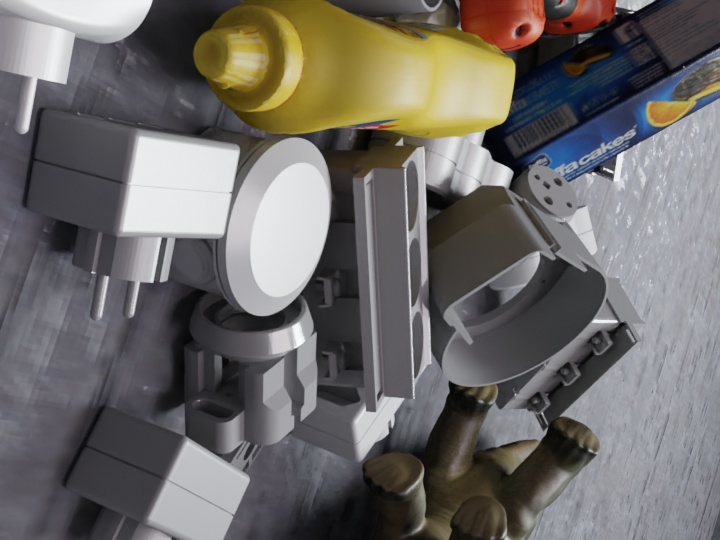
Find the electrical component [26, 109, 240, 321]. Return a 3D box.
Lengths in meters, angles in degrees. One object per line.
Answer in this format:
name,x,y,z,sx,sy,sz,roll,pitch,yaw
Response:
electrical component,-0.090,-0.018,0.417,0.066,0.047,0.076,-2,105,-62

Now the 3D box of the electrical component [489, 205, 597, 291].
electrical component,0.134,-0.035,0.823,0.138,0.052,0.073,-22,98,-57

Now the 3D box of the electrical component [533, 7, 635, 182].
electrical component,0.164,-0.134,0.805,0.063,0.079,0.121,-9,115,-29

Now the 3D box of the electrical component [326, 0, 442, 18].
electrical component,0.011,-0.173,0.533,0.099,0.064,0.099,4,90,-73

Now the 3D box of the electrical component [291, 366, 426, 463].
electrical component,0.001,0.077,0.635,0.083,0.047,0.075,-51,148,-37

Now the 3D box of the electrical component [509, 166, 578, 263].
electrical component,0.110,-0.036,0.710,0.045,0.045,0.055,-41,176,-47

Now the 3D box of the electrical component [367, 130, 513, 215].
electrical component,0.054,-0.075,0.649,0.138,0.052,0.073,22,84,-62

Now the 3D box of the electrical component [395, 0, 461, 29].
electrical component,0.043,-0.139,0.617,0.061,0.035,0.035,38,70,-64

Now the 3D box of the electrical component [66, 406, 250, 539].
electrical component,-0.096,0.110,0.473,0.076,0.047,0.065,-66,151,-16

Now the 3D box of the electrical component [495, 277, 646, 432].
electrical component,0.153,0.060,0.838,0.063,0.078,0.121,4,139,-34

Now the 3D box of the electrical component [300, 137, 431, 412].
electrical component,0.000,0.000,0.555,0.078,0.063,0.121,-53,143,-64

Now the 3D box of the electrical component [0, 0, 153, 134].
electrical component,-0.111,-0.084,0.349,0.077,0.043,0.079,0,104,-62

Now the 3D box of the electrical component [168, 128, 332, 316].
electrical component,-0.052,-0.023,0.482,0.080,0.051,0.080,-37,135,-49

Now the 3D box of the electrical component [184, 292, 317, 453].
electrical component,-0.051,0.041,0.509,0.078,0.058,0.057,-37,137,-52
